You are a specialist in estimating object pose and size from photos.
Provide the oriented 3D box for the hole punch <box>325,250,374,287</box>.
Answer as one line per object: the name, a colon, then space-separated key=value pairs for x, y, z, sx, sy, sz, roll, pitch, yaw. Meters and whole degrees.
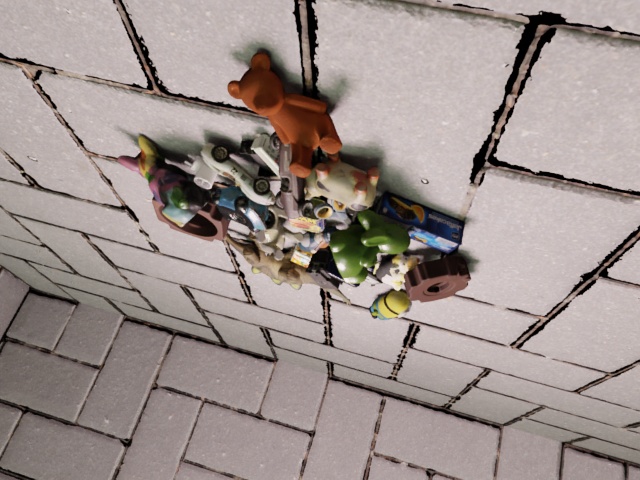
hole punch: x=0.086 y=0.046 z=1.431 sx=0.142 sy=0.116 sz=0.092 roll=23 pitch=137 yaw=-10

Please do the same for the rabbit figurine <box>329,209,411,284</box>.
rabbit figurine: x=0.110 y=-0.002 z=1.179 sx=0.170 sy=0.121 sz=0.159 roll=-16 pitch=145 yaw=7

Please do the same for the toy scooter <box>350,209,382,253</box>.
toy scooter: x=0.132 y=-0.013 z=1.317 sx=0.135 sy=0.075 sz=0.183 roll=16 pitch=157 yaw=-5

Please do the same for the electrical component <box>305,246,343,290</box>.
electrical component: x=0.028 y=0.073 z=1.521 sx=0.058 sy=0.115 sz=0.134 roll=4 pitch=155 yaw=36

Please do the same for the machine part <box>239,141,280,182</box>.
machine part: x=-0.125 y=-0.172 z=1.205 sx=0.084 sy=0.039 sz=0.138 roll=9 pitch=158 yaw=38

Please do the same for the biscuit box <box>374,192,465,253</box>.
biscuit box: x=0.223 y=-0.038 z=1.214 sx=0.203 sy=0.063 sz=0.059 roll=21 pitch=155 yaw=-7

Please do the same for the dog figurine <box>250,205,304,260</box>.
dog figurine: x=-0.152 y=-0.030 z=1.467 sx=0.191 sy=0.121 sz=0.172 roll=6 pitch=125 yaw=64

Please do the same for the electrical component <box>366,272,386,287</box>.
electrical component: x=0.134 y=0.090 z=1.563 sx=0.119 sy=0.048 sz=0.075 roll=29 pitch=153 yaw=-22

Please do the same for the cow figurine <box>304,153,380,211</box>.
cow figurine: x=0.028 y=-0.121 z=1.139 sx=0.195 sy=0.085 sz=0.127 roll=25 pitch=148 yaw=21

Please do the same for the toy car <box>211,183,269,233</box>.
toy car: x=-0.184 y=-0.094 z=1.326 sx=0.162 sy=0.103 sz=0.109 roll=20 pitch=153 yaw=33

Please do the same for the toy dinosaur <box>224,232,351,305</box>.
toy dinosaur: x=-0.102 y=0.086 z=1.662 sx=0.471 sy=0.105 sz=0.198 roll=28 pitch=163 yaw=-1

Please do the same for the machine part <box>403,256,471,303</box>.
machine part: x=0.303 y=0.106 z=1.394 sx=0.179 sy=0.056 sz=0.179 roll=-9 pitch=152 yaw=-5

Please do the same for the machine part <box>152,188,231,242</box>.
machine part: x=-0.348 y=-0.085 z=1.483 sx=0.201 sy=0.087 sz=0.201 roll=19 pitch=155 yaw=1

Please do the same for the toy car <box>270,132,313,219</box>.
toy car: x=-0.062 y=-0.135 z=1.113 sx=0.089 sy=0.053 sz=0.201 roll=31 pitch=136 yaw=41

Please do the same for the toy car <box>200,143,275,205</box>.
toy car: x=-0.183 y=-0.145 z=1.217 sx=0.202 sy=0.056 sz=0.073 roll=39 pitch=171 yaw=-3

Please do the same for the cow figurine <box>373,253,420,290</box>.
cow figurine: x=0.207 y=0.072 z=1.459 sx=0.098 sy=0.068 sz=0.167 roll=25 pitch=155 yaw=-1

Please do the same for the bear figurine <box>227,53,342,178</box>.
bear figurine: x=-0.065 y=-0.223 z=0.954 sx=0.120 sy=0.132 sz=0.195 roll=-33 pitch=134 yaw=31

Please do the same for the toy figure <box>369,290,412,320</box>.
toy figure: x=0.219 y=0.213 z=1.727 sx=0.089 sy=0.082 sz=0.180 roll=26 pitch=157 yaw=-22

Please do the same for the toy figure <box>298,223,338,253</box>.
toy figure: x=-0.002 y=-0.003 z=1.435 sx=0.154 sy=0.058 sz=0.064 roll=-20 pitch=99 yaw=54

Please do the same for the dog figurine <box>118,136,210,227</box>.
dog figurine: x=-0.379 y=-0.145 z=1.293 sx=0.219 sy=0.108 sz=0.192 roll=43 pitch=-176 yaw=-16
